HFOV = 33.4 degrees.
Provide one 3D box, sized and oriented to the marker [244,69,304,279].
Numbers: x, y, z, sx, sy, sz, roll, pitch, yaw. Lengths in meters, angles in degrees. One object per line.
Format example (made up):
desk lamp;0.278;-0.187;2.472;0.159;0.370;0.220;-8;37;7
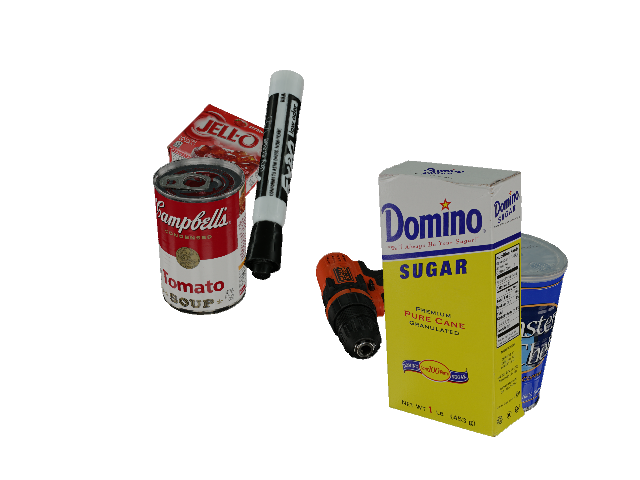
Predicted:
marker;-0.024;-0.036;0.568;0.020;0.121;0.020;5;-25;2

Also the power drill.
power drill;0.096;0.061;1.149;0.187;0.057;0.184;-5;29;-9

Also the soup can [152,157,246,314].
soup can;-0.091;-0.003;0.811;0.068;0.102;0.068;1;31;-1

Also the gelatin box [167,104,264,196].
gelatin box;-0.093;-0.088;1.044;0.089;0.030;0.073;26;53;16

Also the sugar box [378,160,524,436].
sugar box;0.089;0.038;0.730;0.094;0.176;0.048;9;22;40

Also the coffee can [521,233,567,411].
coffee can;0.161;0.073;0.974;0.103;0.140;0.103;5;23;-2
